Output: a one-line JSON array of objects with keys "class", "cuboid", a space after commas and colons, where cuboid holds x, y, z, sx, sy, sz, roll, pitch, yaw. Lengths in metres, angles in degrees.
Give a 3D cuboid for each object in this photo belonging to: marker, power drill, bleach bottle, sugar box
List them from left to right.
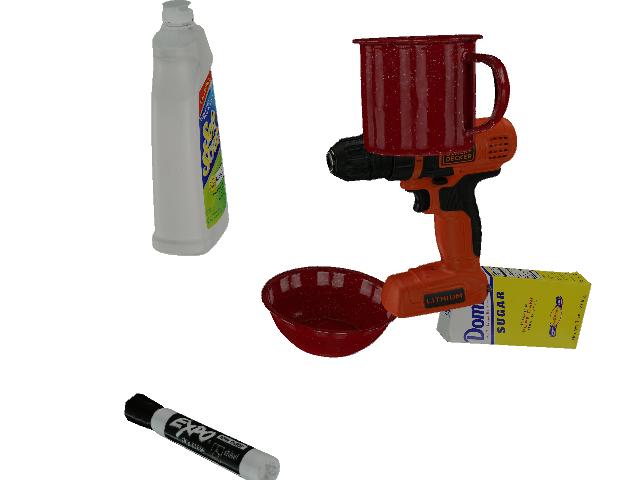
[{"class": "bleach bottle", "cuboid": [-0.140, -0.117, 1.095, 0.068, 0.251, 0.102, 5, 27, 13]}, {"class": "marker", "cuboid": [-0.075, 0.118, 0.640, 0.121, 0.020, 0.020, 16, 10, 38]}, {"class": "power drill", "cuboid": [0.096, -0.022, 1.011, 0.184, 0.188, 0.057, -8, 27, -14]}, {"class": "sugar box", "cuboid": [0.240, 0.083, 1.325, 0.176, 0.093, 0.048, 3, 19, -15]}]

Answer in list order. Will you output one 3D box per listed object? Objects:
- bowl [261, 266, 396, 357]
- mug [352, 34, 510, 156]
[{"class": "bowl", "cuboid": [0.011, 0.089, 1.239, 0.162, 0.055, 0.162, 4, 25, -2]}, {"class": "mug", "cuboid": [0.080, -0.104, 0.761, 0.117, 0.081, 0.093, 5, 14, 33]}]
